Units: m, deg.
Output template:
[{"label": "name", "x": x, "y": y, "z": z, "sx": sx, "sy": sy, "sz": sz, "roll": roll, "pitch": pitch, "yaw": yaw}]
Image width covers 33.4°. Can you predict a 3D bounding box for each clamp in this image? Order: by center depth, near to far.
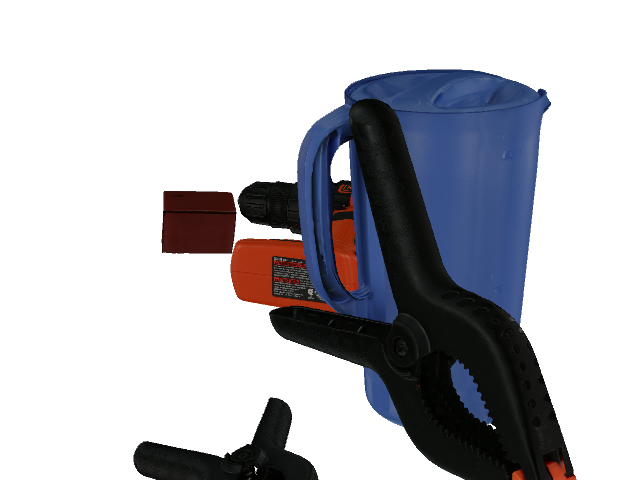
[{"label": "clamp", "x": 0.052, "y": 0.040, "z": 0.535, "sx": 0.036, "sy": 0.165, "sz": 0.210, "roll": -13, "pitch": 42, "yaw": -36}, {"label": "clamp", "x": -0.061, "y": 0.160, "z": 0.721, "sx": 0.120, "sy": 0.039, "sz": 0.172, "roll": -19, "pitch": 17, "yaw": -10}]

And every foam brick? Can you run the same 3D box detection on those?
[{"label": "foam brick", "x": -0.132, "y": -0.020, "z": 1.155, "sx": 0.078, "sy": 0.051, "sz": 0.053, "roll": 1, "pitch": 27, "yaw": -8}]

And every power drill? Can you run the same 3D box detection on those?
[{"label": "power drill", "x": -0.008, "y": -0.005, "z": 0.909, "sx": 0.185, "sy": 0.057, "sz": 0.187, "roll": 5, "pitch": 23, "yaw": 17}]

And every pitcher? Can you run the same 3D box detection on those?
[{"label": "pitcher", "x": 0.074, "y": 0.008, "z": 0.742, "sx": 0.149, "sy": 0.243, "sz": 0.144, "roll": 5, "pitch": 21, "yaw": 17}]
